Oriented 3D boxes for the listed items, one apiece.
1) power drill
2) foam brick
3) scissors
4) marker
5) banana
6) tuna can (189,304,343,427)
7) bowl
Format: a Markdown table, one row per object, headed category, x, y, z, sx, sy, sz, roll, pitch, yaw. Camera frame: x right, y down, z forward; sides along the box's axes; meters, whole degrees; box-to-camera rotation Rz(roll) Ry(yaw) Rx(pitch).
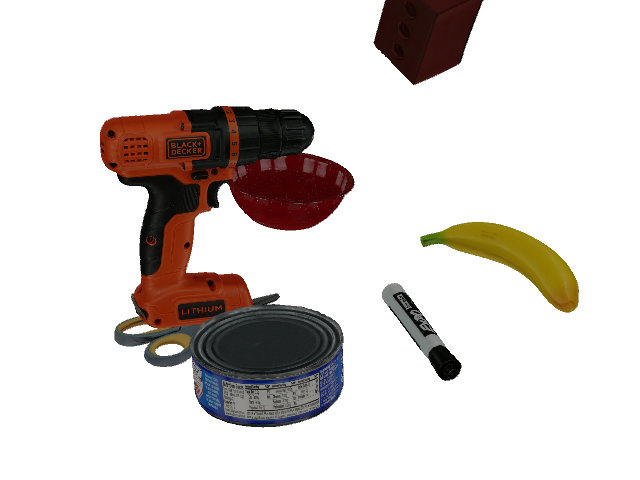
| category | x | y | z | sx | sy | sz | roll | pitch | yaw |
| --- | --- | --- | --- | --- | --- | --- | --- | --- | --- |
| power drill | -0.095 | -0.023 | 0.923 | 0.184 | 0.188 | 0.057 | -5 | 19 | -18 |
| foam brick | 0.081 | -0.167 | 0.805 | 0.051 | 0.053 | 0.078 | -30 | -24 | -26 |
| scissors | -0.119 | 0.095 | 1.150 | 0.201 | 0.016 | 0.096 | -7 | 31 | -24 |
| marker | 0.078 | 0.070 | 0.830 | 0.020 | 0.020 | 0.121 | 0 | 27 | -21 |
| banana | 0.188 | 0.020 | 1.041 | 0.069 | 0.037 | 0.198 | -38 | 37 | -22 |
| tuna can | -0.029 | 0.069 | 0.598 | 0.086 | 0.034 | 0.086 | -2 | 22 | 1 |
| bowl | -0.042 | -0.056 | 1.304 | 0.162 | 0.055 | 0.162 | 5 | 26 | -3 |
